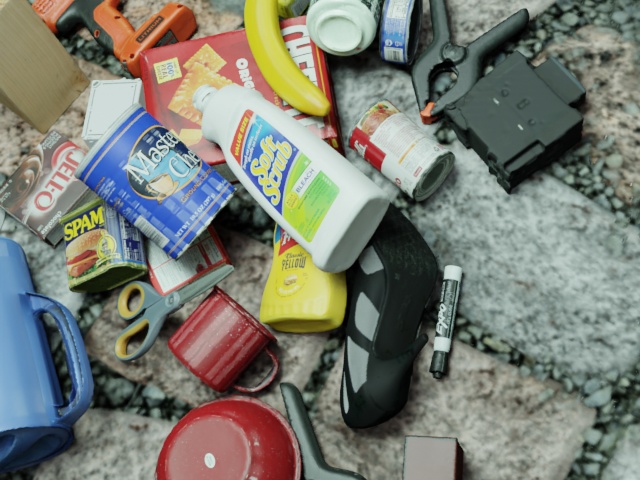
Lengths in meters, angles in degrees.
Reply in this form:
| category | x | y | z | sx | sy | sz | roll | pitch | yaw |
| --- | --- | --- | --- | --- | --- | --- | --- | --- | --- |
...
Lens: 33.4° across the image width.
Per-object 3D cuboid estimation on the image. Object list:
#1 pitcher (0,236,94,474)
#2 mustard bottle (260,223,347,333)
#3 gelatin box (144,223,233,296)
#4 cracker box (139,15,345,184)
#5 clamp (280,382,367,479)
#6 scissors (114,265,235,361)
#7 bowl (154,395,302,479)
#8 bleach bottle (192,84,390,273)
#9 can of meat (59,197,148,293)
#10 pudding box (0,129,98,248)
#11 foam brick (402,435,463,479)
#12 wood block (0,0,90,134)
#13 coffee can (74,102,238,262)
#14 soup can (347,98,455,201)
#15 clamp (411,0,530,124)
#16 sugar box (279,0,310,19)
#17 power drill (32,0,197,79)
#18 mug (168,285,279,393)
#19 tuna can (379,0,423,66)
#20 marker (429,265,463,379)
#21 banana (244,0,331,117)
| category | x | y | z | sx | sy | sz | roll | pitch | yaw |
| --- | --- | --- | --- | --- | --- | --- | --- | --- | --- |
| pitcher | -0.343 | 0.116 | 1.145 | 0.149 | 0.145 | 0.243 | -4 | 62 | -28 |
| mustard bottle | -0.008 | 0.001 | 1.150 | 0.096 | 0.058 | 0.191 | -9 | 64 | 40 |
| gelatin box | -0.152 | 0.019 | 1.193 | 0.089 | 0.030 | 0.073 | -30 | 67 | 1 |
| cracker box | -0.091 | -0.155 | 1.220 | 0.214 | 0.072 | 0.164 | -11 | 69 | 6 |
| clamp | -0.017 | 0.267 | 1.075 | 0.210 | 0.036 | 0.164 | 39 | 83 | 25 |
| scissors | -0.163 | 0.054 | 1.137 | 0.202 | 0.016 | 0.096 | -44 | 50 | 29 |
| bowl | -0.102 | 0.227 | 1.067 | 0.162 | 0.055 | 0.162 | -8 | 64 | 16 |
| bleach bottle | -0.047 | -0.078 | 1.110 | 0.251 | 0.068 | 0.103 | 40 | 108 | 26 |
| can of meat | -0.240 | 0.006 | 1.186 | 0.102 | 0.057 | 0.084 | -23 | 68 | 35 |
| pudding box | -0.311 | -0.061 | 1.247 | 0.090 | 0.039 | 0.113 | 35 | 80 | 20 |
| foam brick | 0.111 | 0.223 | 1.044 | 0.053 | 0.078 | 0.051 | 0 | 72 | 13 |
| wood block | -0.359 | -0.220 | 1.223 | 0.090 | 0.206 | 0.090 | 35 | 80 | 20 |
| coffee can | -0.172 | -0.061 | 1.124 | 0.140 | 0.103 | 0.102 | 41 | 81 | -6 |
| soup can | 0.089 | -0.098 | 1.168 | 0.102 | 0.068 | 0.068 | 41 | 83 | 20 |
| clamp | 0.163 | -0.208 | 1.208 | 0.120 | 0.039 | 0.171 | 12 | 80 | 20 |
| sugar box | -0.079 | -0.343 | 1.300 | 0.176 | 0.048 | 0.093 | 31 | 79 | 23 |
| power drill | -0.242 | -0.295 | 1.309 | 0.188 | 0.057 | 0.184 | 37 | 85 | 23 |
| mug | -0.097 | 0.114 | 1.124 | 0.117 | 0.093 | 0.081 | 42 | 87 | -8 |
| tuna can | 0.092 | -0.242 | 1.208 | 0.034 | 0.086 | 0.086 | 10 | 73 | 12 |
| marker | 0.132 | 0.086 | 1.120 | 0.020 | 0.020 | 0.121 | 7 | 73 | 13 |
| banana | -0.044 | -0.211 | 1.165 | 0.070 | 0.037 | 0.198 | -31 | 68 | 37 |
